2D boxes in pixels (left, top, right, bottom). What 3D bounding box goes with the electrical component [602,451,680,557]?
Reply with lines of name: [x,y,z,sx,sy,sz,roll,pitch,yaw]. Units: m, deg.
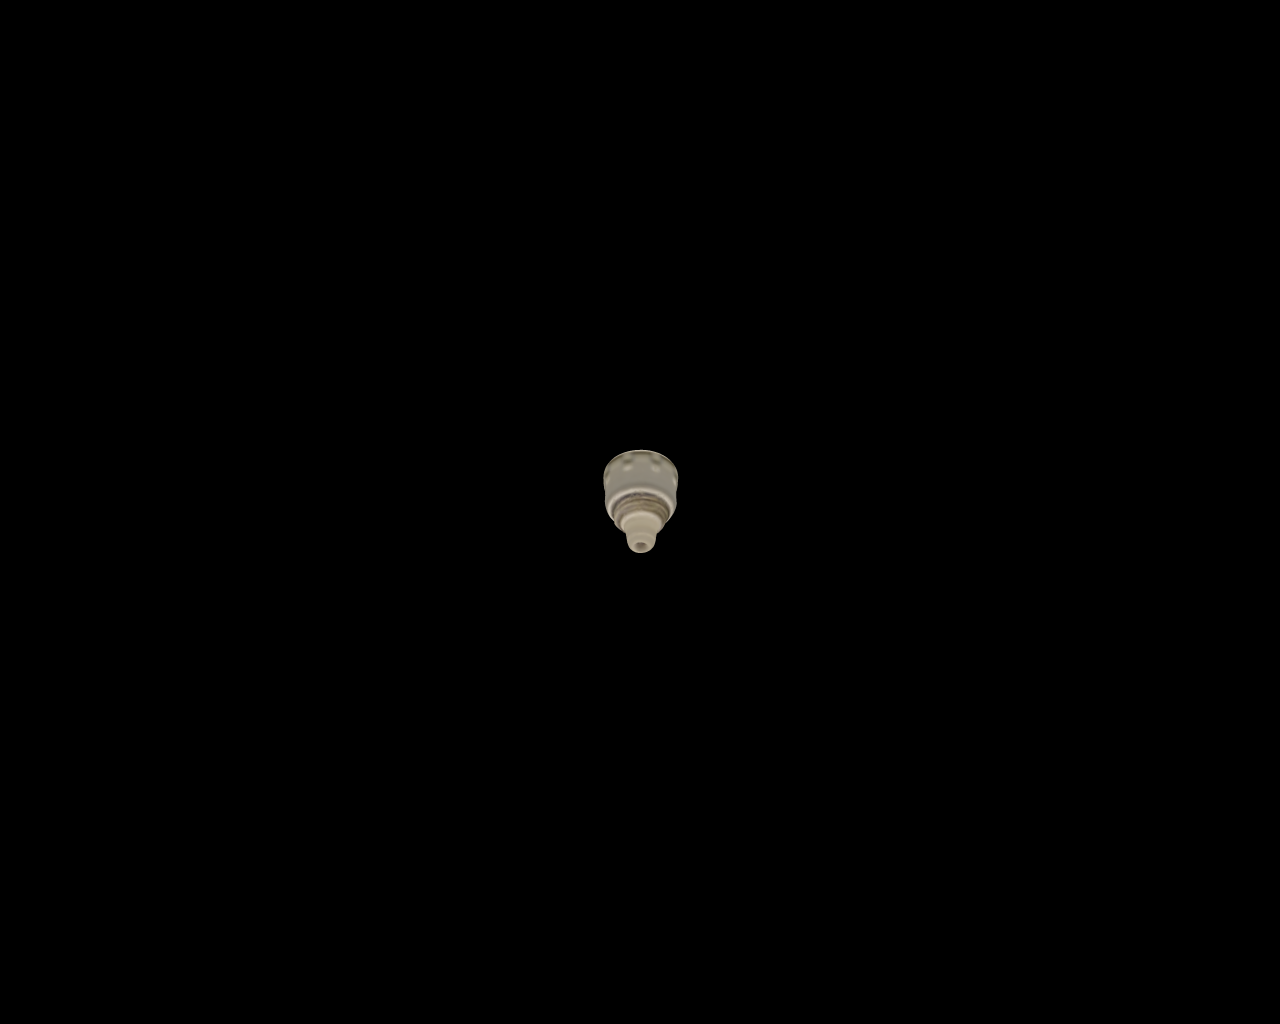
electrical component: [0.001,-0.003,0.650,0.048,0.062,0.048,0,-39,0]
